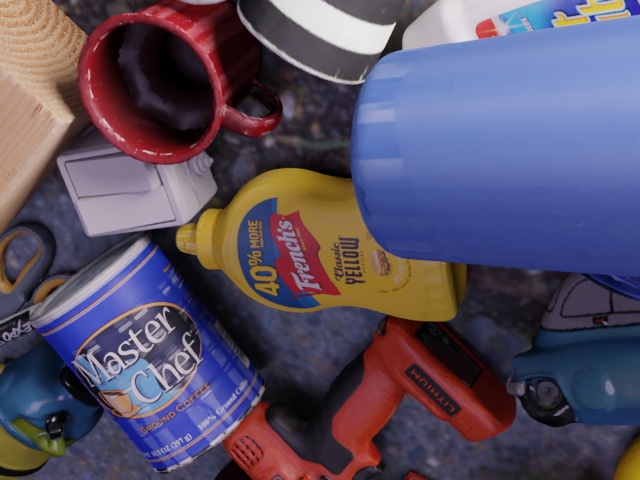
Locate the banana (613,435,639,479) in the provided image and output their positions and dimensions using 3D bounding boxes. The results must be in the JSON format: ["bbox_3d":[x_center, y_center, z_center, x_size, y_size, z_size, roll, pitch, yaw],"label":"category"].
[{"bbox_3d":[0.254,0.129,0.673,0.069,0.037,0.198,39,125,-13],"label":"banana"}]

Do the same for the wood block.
[{"bbox_3d":[-0.235,-0.062,0.727,0.091,0.090,0.206,44,124,-7],"label":"wood block"}]

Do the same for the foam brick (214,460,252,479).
[{"bbox_3d":[-0.059,0.205,0.812,0.053,0.078,0.051,41,122,-4],"label":"foam brick"}]

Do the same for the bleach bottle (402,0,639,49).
[{"bbox_3d":[0.146,-0.105,0.570,0.251,0.068,0.102,-13,114,30],"label":"bleach bottle"}]

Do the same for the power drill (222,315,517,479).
[{"bbox_3d":[0.044,0.149,0.731,0.184,0.057,0.188,45,116,3],"label":"power drill"}]

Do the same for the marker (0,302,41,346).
[{"bbox_3d":[-0.228,0.063,0.815,0.121,0.020,0.020,-24,107,30],"label":"marker"}]

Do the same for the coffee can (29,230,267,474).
[{"bbox_3d":[-0.119,0.077,0.750,0.103,0.102,0.140,-29,104,31],"label":"coffee can"}]

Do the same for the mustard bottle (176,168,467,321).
[{"bbox_3d":[-0.005,0.001,0.690,0.192,0.058,0.096,2,119,21],"label":"mustard bottle"}]

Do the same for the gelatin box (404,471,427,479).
[{"bbox_3d":[0.080,0.225,0.796,0.073,0.030,0.089,26,123,7],"label":"gelatin box"}]

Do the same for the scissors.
[{"bbox_3d":[-0.240,0.070,0.846,0.096,0.016,0.202,32,124,2],"label":"scissors"}]

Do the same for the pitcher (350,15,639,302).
[{"bbox_3d":[0.145,-0.035,0.504,0.243,0.144,0.149,0,92,30],"label":"pitcher"}]

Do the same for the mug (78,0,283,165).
[{"bbox_3d":[-0.076,-0.099,0.648,0.117,0.081,0.093,25,123,7],"label":"mug"}]
